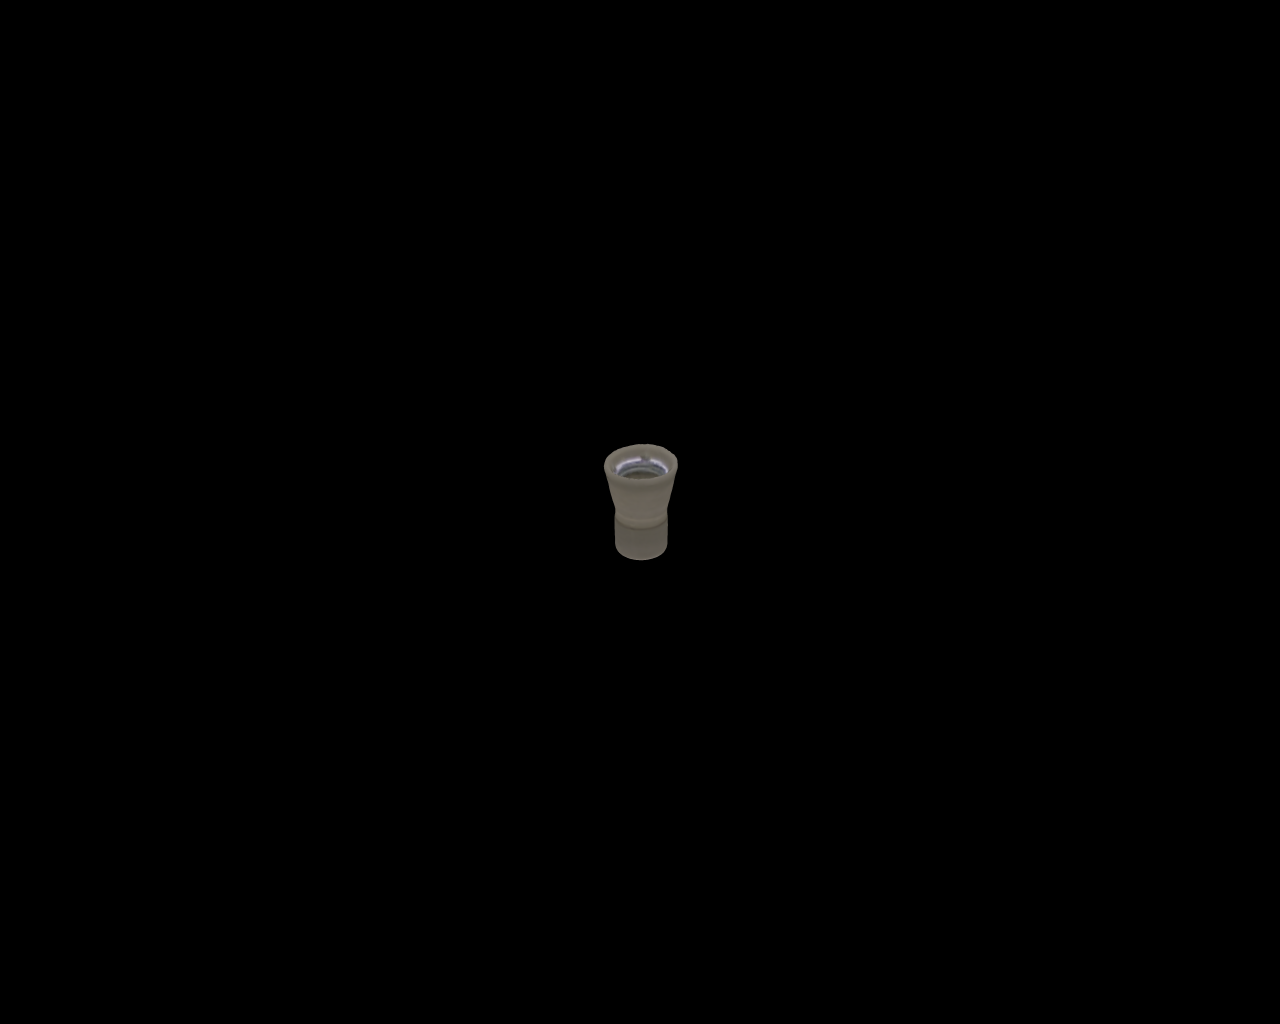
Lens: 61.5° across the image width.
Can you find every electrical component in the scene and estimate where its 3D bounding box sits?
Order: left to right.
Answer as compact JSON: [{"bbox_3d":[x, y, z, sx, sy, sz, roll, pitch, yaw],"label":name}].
[{"bbox_3d":[0.001,-0.003,0.650,0.044,0.065,0.044,0,32,0],"label":"electrical component"}]
